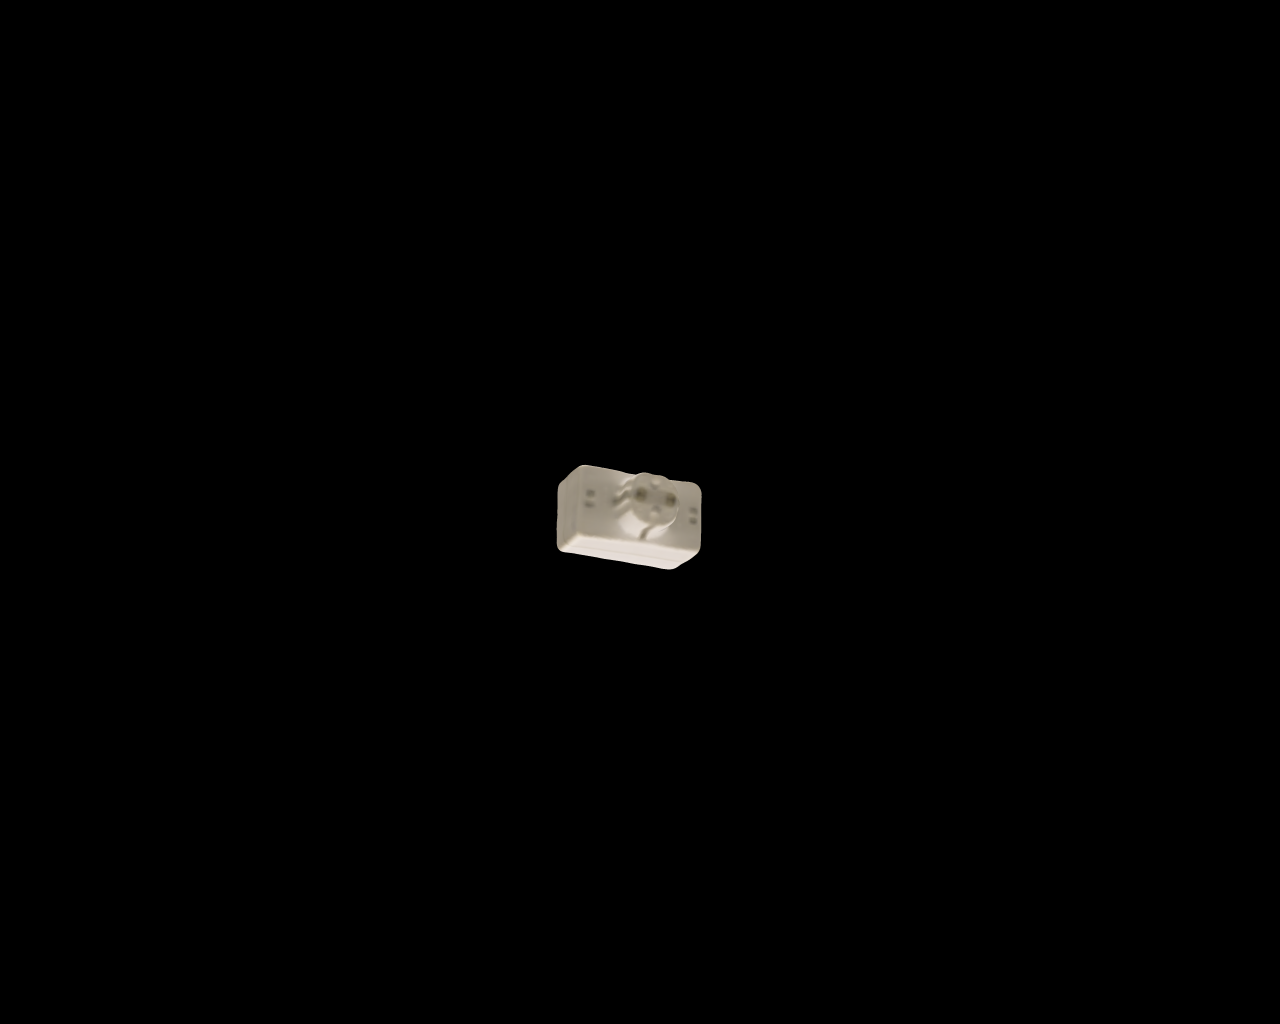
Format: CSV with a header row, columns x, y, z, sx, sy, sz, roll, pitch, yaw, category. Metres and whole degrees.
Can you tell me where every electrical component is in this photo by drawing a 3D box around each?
x,y,z,sx,sy,sz,roll,pitch,yaw,category
0.001,-0.003,0.650,0.083,0.047,0.075,9,-23,-22,electrical component
